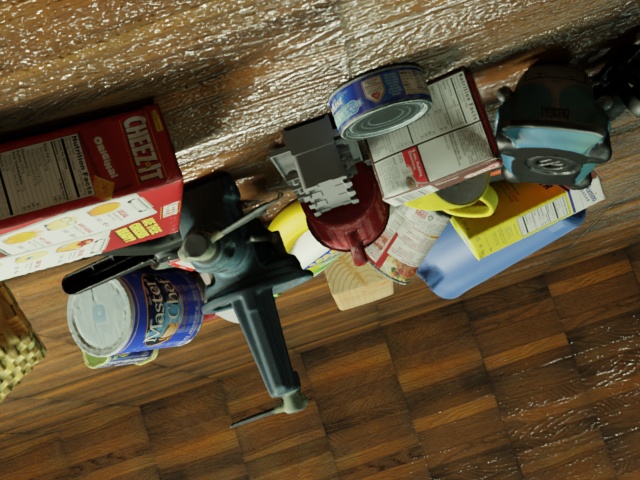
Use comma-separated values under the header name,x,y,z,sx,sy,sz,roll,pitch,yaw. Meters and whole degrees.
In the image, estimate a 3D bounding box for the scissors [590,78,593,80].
name,x,y,z,sx,sy,sz,roll,pitch,yaw
scissors,0.296,-0.162,1.135,0.096,0.016,0.202,-9,166,-41

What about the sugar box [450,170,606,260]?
name,x,y,z,sx,sy,sz,roll,pitch,yaw
sugar box,0.252,-0.050,1.323,0.176,0.093,0.048,-29,127,2

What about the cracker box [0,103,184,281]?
name,x,y,z,sx,sy,sz,roll,pitch,yaw
cracker box,-0.219,-0.027,0.827,0.213,0.072,0.164,-17,170,-12

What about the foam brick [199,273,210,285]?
name,x,y,z,sx,sy,sz,roll,pitch,yaw
foam brick,-0.104,0.038,1.312,0.051,0.053,0.078,-21,-162,21

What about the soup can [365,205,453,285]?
name,x,y,z,sx,sy,sz,roll,pitch,yaw
soup can,0.105,-0.007,1.282,0.102,0.069,0.068,-58,155,16

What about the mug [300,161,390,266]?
name,x,y,z,sx,sy,sz,roll,pitch,yaw
mug,0.026,-0.029,1.109,0.093,0.117,0.081,-14,165,5

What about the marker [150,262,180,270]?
name,x,y,z,sx,sy,sz,roll,pitch,yaw
marker,-0.162,0.024,1.320,0.020,0.020,0.120,-25,167,34

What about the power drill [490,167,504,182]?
name,x,y,z,sx,sy,sz,roll,pitch,yaw
power drill,0.221,-0.097,1.241,0.187,0.057,0.184,-16,174,5

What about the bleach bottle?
name,x,y,z,sx,sy,sz,roll,pitch,yaw
bleach bottle,0.012,-0.014,1.293,0.102,0.068,0.251,-22,171,-32

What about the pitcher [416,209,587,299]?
name,x,y,z,sx,sy,sz,roll,pitch,yaw
pitcher,0.248,-0.027,1.494,0.144,0.149,0.243,13,148,-41

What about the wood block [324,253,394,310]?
name,x,y,z,sx,sy,sz,roll,pitch,yaw
wood block,0.052,0.039,1.559,0.090,0.091,0.206,-18,170,1

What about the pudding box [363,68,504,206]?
name,x,y,z,sx,sy,sz,roll,pitch,yaw
pudding box,0.099,-0.092,0.966,0.114,0.090,0.039,-21,168,18

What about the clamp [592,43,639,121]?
name,x,y,z,sx,sy,sz,roll,pitch,yaw
clamp,0.299,-0.163,1.005,0.120,0.039,0.171,-56,-172,-2

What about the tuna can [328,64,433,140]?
name,x,y,z,sx,sy,sz,roll,pitch,yaw
tuna can,0.052,-0.117,0.913,0.086,0.034,0.086,-17,169,-3

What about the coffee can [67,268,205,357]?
name,x,y,z,sx,sy,sz,roll,pitch,yaw
coffee can,-0.224,0.086,1.308,0.103,0.103,0.140,-24,168,29

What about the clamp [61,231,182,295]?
name,x,y,z,sx,sy,sz,roll,pitch,yaw
clamp,-0.174,0.003,1.141,0.209,0.036,0.165,-17,169,-17

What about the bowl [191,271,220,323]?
name,x,y,z,sx,sy,sz,roll,pitch,yaw
bowl,-0.166,0.078,1.488,0.162,0.055,0.162,-17,169,-3

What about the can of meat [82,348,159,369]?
name,x,y,z,sx,sy,sz,roll,pitch,yaw
can of meat,-0.267,0.115,1.392,0.058,0.102,0.083,-25,166,36

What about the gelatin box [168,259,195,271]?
name,x,y,z,sx,sy,sz,roll,pitch,yaw
gelatin box,-0.129,0.004,1.246,0.089,0.030,0.073,-22,168,11

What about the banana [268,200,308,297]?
name,x,y,z,sx,sy,sz,roll,pitch,yaw
banana,-0.022,-0.010,1.248,0.037,0.069,0.198,-36,172,-43
